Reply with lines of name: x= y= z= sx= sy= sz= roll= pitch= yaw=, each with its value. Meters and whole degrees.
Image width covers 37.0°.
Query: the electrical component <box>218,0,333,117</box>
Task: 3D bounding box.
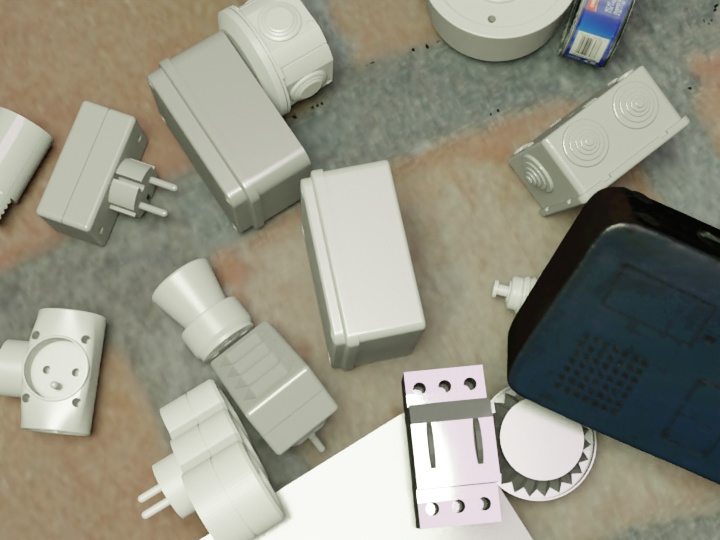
electrical component: x=-0.057 y=-0.147 z=0.726 sx=0.051 sy=0.080 sz=0.080 roll=-32 pitch=79 yaw=-12

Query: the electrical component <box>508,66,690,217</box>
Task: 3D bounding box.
electrical component: x=0.151 y=-0.083 z=0.701 sx=0.100 sy=0.100 sz=0.048 roll=-37 pitch=92 yaw=-8

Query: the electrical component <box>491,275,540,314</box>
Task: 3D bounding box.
electrical component: x=0.126 y=0.021 z=0.706 sx=0.078 sy=0.040 sz=0.040 roll=13 pitch=78 yaw=3

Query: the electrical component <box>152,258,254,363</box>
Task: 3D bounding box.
electrical component: x=-0.102 y=0.027 z=0.703 sx=0.045 sy=0.045 sz=0.055 roll=-38 pitch=80 yaw=-8

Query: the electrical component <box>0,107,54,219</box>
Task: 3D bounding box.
electrical component: x=-0.246 y=-0.064 z=0.724 sx=0.043 sy=0.043 sz=0.081 roll=26 pitch=79 yaw=6

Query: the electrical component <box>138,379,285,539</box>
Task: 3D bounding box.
electrical component: x=-0.099 y=0.123 z=0.642 sx=0.074 sy=0.138 sz=0.052 roll=-31 pitch=115 yaw=-6

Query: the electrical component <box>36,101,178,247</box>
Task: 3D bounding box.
electrical component: x=-0.161 y=-0.058 z=0.721 sx=0.076 sy=0.047 sz=0.083 roll=19 pitch=78 yaw=4

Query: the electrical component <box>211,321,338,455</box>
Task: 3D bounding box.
electrical component: x=-0.046 y=0.085 z=0.680 sx=0.047 sy=0.083 sz=0.075 roll=-38 pitch=118 yaw=-8

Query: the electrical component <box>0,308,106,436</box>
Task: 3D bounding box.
electrical component: x=-0.209 y=0.065 z=0.695 sx=0.079 sy=0.044 sz=0.077 roll=5 pitch=77 yaw=1

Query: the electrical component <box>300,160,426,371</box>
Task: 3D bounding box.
electrical component: x=0.000 y=0.000 z=0.677 sx=0.056 sy=0.108 sz=0.108 roll=-11 pitch=77 yaw=-5

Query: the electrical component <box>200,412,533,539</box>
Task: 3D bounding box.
electrical component: x=-0.004 y=0.171 z=0.662 sx=0.186 sy=0.060 sz=0.105 roll=-31 pitch=79 yaw=-7

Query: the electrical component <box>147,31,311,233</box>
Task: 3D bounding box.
electrical component: x=-0.086 y=-0.089 z=0.713 sx=0.057 sy=0.078 sz=0.113 roll=-32 pitch=79 yaw=-10

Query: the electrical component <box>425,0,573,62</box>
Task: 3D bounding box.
electrical component: x=0.095 y=-0.197 z=0.744 sx=0.108 sy=0.060 sz=0.108 roll=-1 pitch=77 yaw=3
